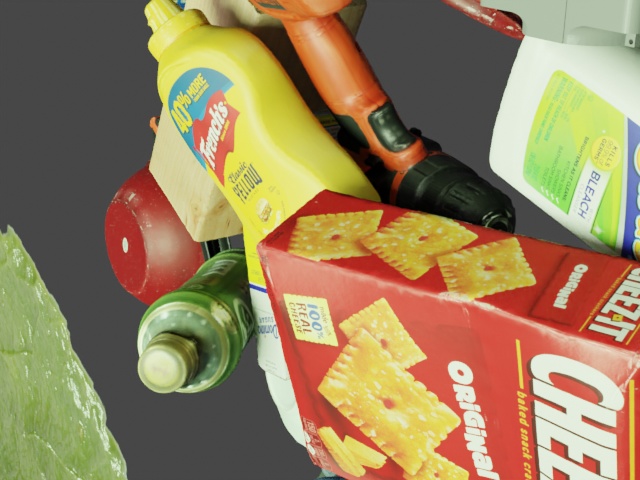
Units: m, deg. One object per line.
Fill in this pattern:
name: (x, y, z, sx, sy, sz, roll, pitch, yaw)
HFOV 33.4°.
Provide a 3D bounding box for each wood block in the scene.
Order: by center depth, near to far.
wood block: (-0.051, -0.108, 0.781, 0.091, 0.090, 0.206, 53, 141, 32)

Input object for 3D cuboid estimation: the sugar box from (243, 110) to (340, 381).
sugar box: (-0.005, 0.001, 0.748, 0.048, 0.093, 0.176, 16, 114, 56)

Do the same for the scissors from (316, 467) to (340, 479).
scissors: (0.007, 0.160, 0.856, 0.202, 0.016, 0.096, -45, 62, 52)

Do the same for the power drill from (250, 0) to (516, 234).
power drill: (0.030, -0.082, 0.618, 0.187, 0.057, 0.185, 62, 167, -25)

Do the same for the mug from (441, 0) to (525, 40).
mug: (0.088, -0.161, 0.554, 0.093, 0.117, 0.081, 31, 99, 6)

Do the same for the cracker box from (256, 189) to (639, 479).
cracker box: (0.079, 0.076, 0.548, 0.214, 0.072, 0.164, 16, 132, 36)

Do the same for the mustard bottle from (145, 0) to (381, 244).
mustard bottle: (-0.046, -0.071, 0.655, 0.191, 0.058, 0.096, 54, 146, 7)

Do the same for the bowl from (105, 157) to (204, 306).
bowl: (-0.160, 0.002, 1.014, 0.162, 0.055, 0.162, 25, 121, 51)

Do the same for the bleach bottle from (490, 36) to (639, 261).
bleach bottle: (0.189, -0.008, 0.485, 0.251, 0.067, 0.103, 44, 136, 36)

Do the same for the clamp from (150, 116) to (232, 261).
clamp: (-0.099, -0.033, 0.926, 0.171, 0.039, 0.120, 54, 135, 27)

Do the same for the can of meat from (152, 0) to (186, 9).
can of meat: (-0.093, -0.223, 0.807, 0.058, 0.083, 0.102, -47, 63, 52)

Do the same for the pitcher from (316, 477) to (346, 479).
pitcher: (0.068, 0.230, 0.704, 0.243, 0.144, 0.149, -11, 80, 60)
